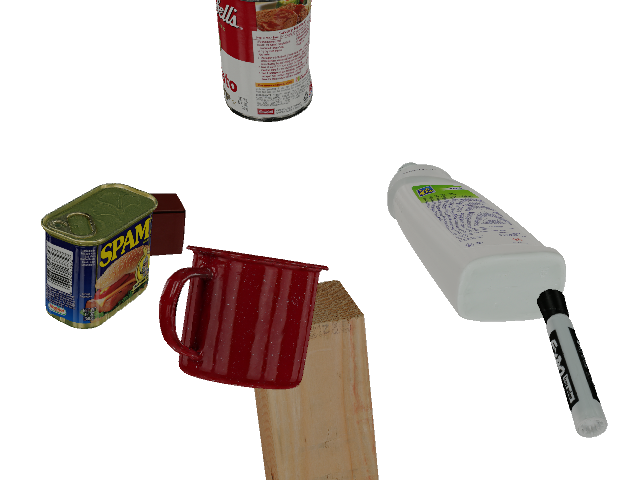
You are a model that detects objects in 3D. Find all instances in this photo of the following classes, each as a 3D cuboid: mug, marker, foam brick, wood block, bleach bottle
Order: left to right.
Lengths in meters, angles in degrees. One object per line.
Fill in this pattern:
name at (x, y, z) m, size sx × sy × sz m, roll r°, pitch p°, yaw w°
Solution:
foam brick at (-0.187, -0.017, 1.138) m, size 0.078 × 0.051 × 0.053 m, roll -3°, pitch 24°, yaw -16°
mug at (-0.055, 0.049, 0.684) m, size 0.093 × 0.081 × 0.117 m, roll 8°, pitch -1°, yaw 42°
wood block at (-0.007, 0.151, 0.936) m, size 0.090 × 0.206 × 0.091 m, roll -10°, pitch 20°, yaw -11°
bleach bottle at (0.130, -0.014, 1.003) m, size 0.102 × 0.068 × 0.251 m, roll -2°, pitch 27°, yaw -14°
marker at (0.159, 0.074, 0.684) m, size 0.020 × 0.020 × 0.121 m, roll 0°, pitch 39°, yaw -3°

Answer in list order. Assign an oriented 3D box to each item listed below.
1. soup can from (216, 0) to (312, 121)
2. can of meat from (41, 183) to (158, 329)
soup can at (-0.039, -0.145, 0.761) m, size 0.068 × 0.102 × 0.068 m, roll 0°, pitch 42°, yaw 0°
can of meat at (-0.180, 0.012, 0.870) m, size 0.057 × 0.084 × 0.102 m, roll 19°, pitch 30°, yaw 19°
